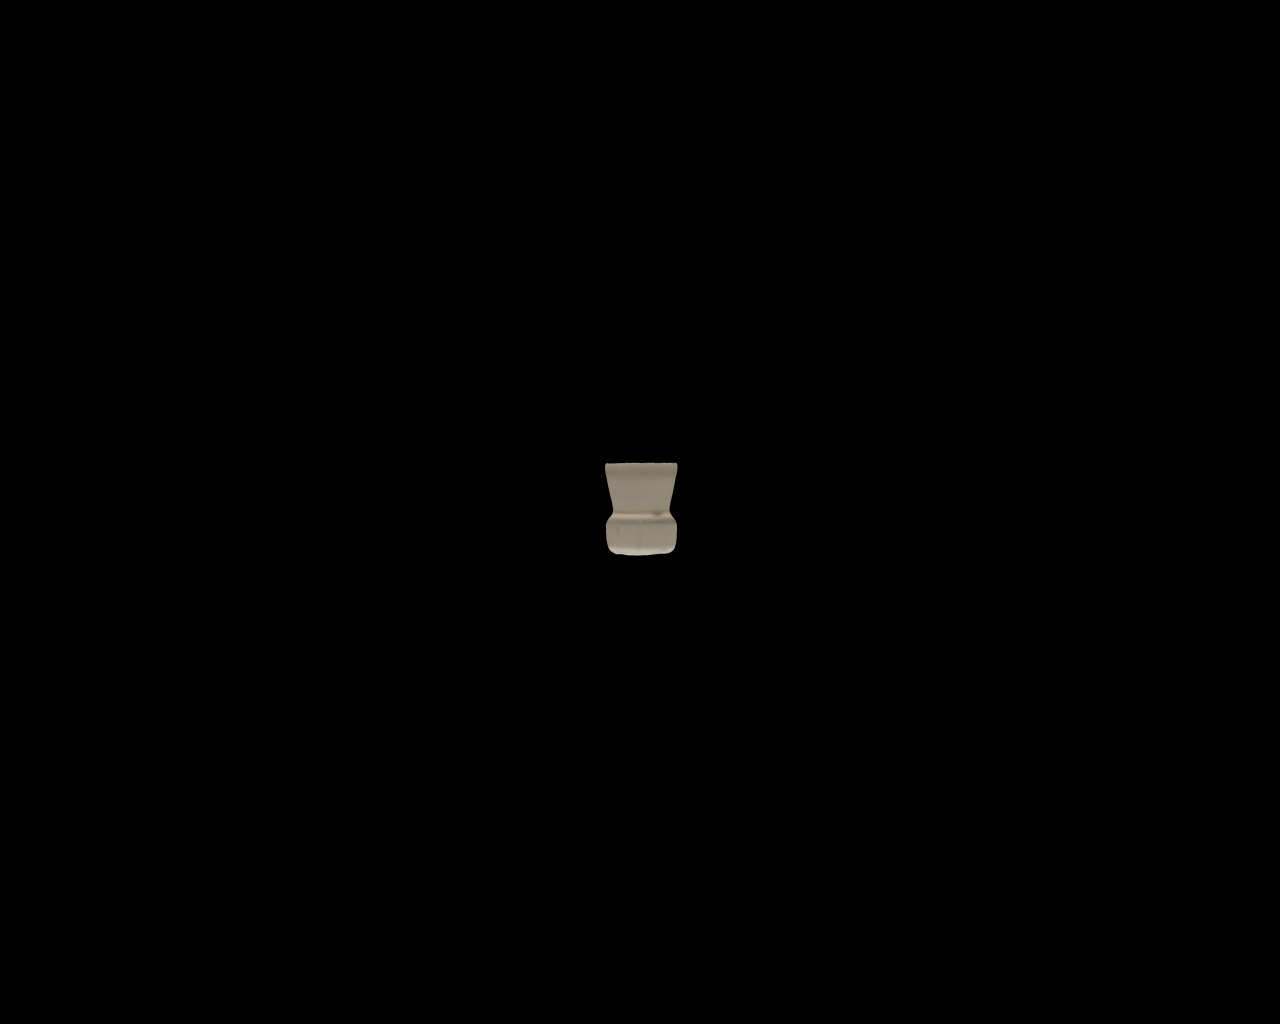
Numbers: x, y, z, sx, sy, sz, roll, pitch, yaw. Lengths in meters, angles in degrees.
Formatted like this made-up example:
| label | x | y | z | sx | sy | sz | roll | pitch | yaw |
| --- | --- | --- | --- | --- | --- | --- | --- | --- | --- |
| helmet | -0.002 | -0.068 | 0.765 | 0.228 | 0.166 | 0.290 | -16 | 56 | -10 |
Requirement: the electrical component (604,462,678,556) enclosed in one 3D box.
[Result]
| label | x | y | z | sx | sy | sz | roll | pitch | yaw |
| --- | --- | --- | --- | --- | --- | --- | --- | --- | --- |
| electrical component | 0.001 | -0.003 | 0.650 | 0.045 | 0.055 | 0.045 | 0 | 2 | 0 |
